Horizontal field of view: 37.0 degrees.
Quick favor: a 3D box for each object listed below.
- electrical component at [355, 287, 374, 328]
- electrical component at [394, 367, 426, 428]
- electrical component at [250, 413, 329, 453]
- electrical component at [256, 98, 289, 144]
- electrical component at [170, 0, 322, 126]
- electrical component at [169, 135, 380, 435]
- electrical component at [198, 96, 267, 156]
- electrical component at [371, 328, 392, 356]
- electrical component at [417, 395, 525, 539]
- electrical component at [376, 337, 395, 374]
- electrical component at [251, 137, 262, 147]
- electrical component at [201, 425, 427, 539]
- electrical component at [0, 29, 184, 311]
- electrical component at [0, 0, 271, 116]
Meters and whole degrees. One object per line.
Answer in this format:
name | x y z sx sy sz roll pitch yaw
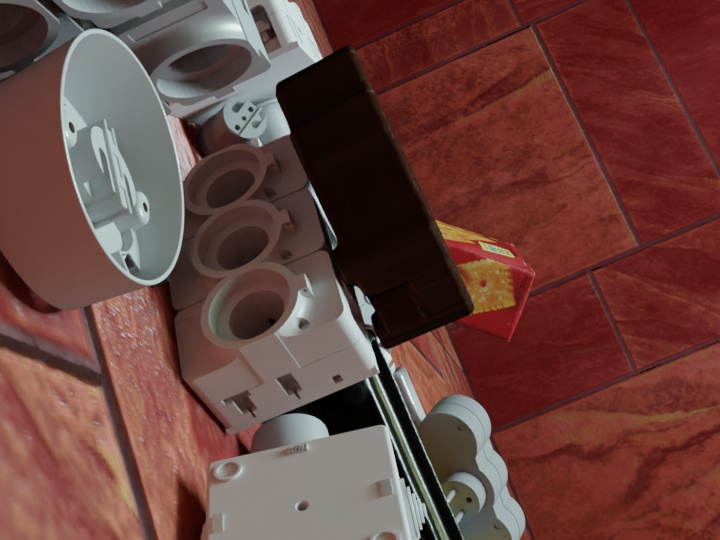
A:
electrical component | 0.000 0.000 0.763 0.113 0.057 0.078 16 84 -57
electrical component | 0.022 0.126 0.924 0.061 0.062 0.096 -10 77 -84
electrical component | -0.026 0.131 0.587 0.077 0.044 0.079 -107 171 -47
electrical component | -0.070 -0.101 0.860 0.095 0.054 0.059 -22 -88 60
electrical component | -0.091 -0.161 0.817 0.186 0.105 0.060 -28 94 -84
electrical component | -0.056 0.001 0.598 0.061 0.089 0.150 60 9 -46
electrical component | -0.094 -0.104 0.800 0.046 0.040 0.040 -34 -104 56
electrical component | -0.011 0.050 0.982 0.099 0.048 0.099 -70 136 -81
electrical component | 0.083 0.176 0.859 0.074 0.052 0.138 -37 109 -60
electrical component | 0.003 0.082 0.834 0.075 0.047 0.083 -52 127 -43
electrical component | -0.059 -0.025 0.791 0.078 0.063 0.121 -107 171 -46
electrical component | -0.020 0.116 0.457 0.099 0.100 0.048 -102 180 -59
electrical component | -0.108 -0.036 0.420 0.099 0.064 0.099 -23 90 -84
electrical component | -0.115 -0.115 0.452 0.186 0.105 0.060 43 25 -75
